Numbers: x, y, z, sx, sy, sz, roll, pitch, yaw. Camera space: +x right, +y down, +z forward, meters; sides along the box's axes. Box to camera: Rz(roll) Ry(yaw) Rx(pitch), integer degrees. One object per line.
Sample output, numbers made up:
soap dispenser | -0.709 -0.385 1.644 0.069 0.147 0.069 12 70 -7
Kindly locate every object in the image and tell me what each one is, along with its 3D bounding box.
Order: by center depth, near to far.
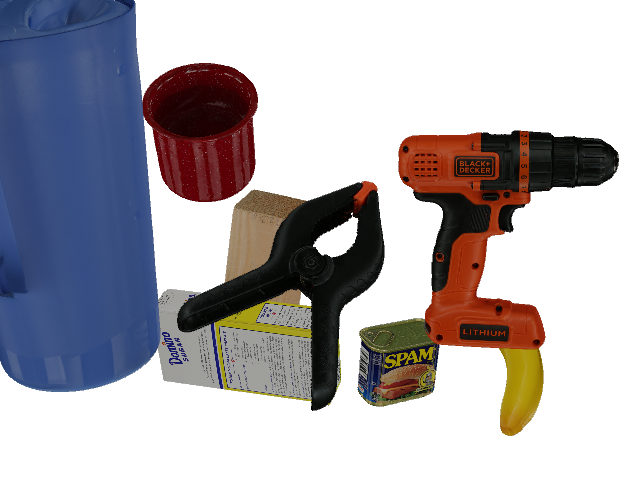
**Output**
pitcher | -0.175 -0.026 0.670 0.149 0.243 0.145 -11 25 -14
clamp | -0.018 0.024 0.743 0.120 0.171 0.039 24 -30 6
mug | -0.093 -0.095 0.891 0.093 0.117 0.081 12 -39 11
power drill | 0.160 -0.002 0.924 0.184 0.188 0.057 2 13 11
sugar box | -0.071 0.102 1.035 0.176 0.093 0.048 8 35 16
banana | 0.198 0.129 1.119 0.069 0.037 0.198 -23 32 6
can of meat | 0.097 0.151 1.319 0.102 0.084 0.057 -8 28 -24
wood block | -0.075 0.047 1.446 0.090 0.206 0.090 13 21 10
